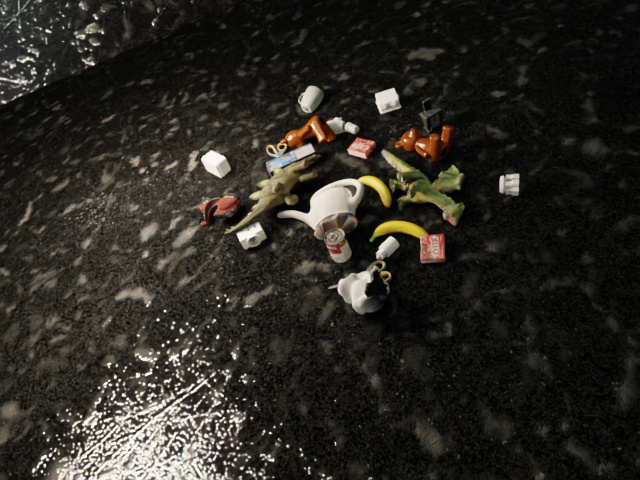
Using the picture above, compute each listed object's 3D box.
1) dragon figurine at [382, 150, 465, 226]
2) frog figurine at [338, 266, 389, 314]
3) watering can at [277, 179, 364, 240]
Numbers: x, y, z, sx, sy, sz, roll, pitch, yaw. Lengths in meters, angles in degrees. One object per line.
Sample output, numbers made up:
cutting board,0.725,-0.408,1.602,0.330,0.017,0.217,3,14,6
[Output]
dragon figurine,0.373,-0.204,1.774,0.243,0.119,0.420,-7,48,-7
frog figurine,0.125,0.158,1.546,0.157,0.122,0.140,-30,44,47
watering can,0.005,-0.091,1.802,0.345,0.102,0.230,-25,44,17
